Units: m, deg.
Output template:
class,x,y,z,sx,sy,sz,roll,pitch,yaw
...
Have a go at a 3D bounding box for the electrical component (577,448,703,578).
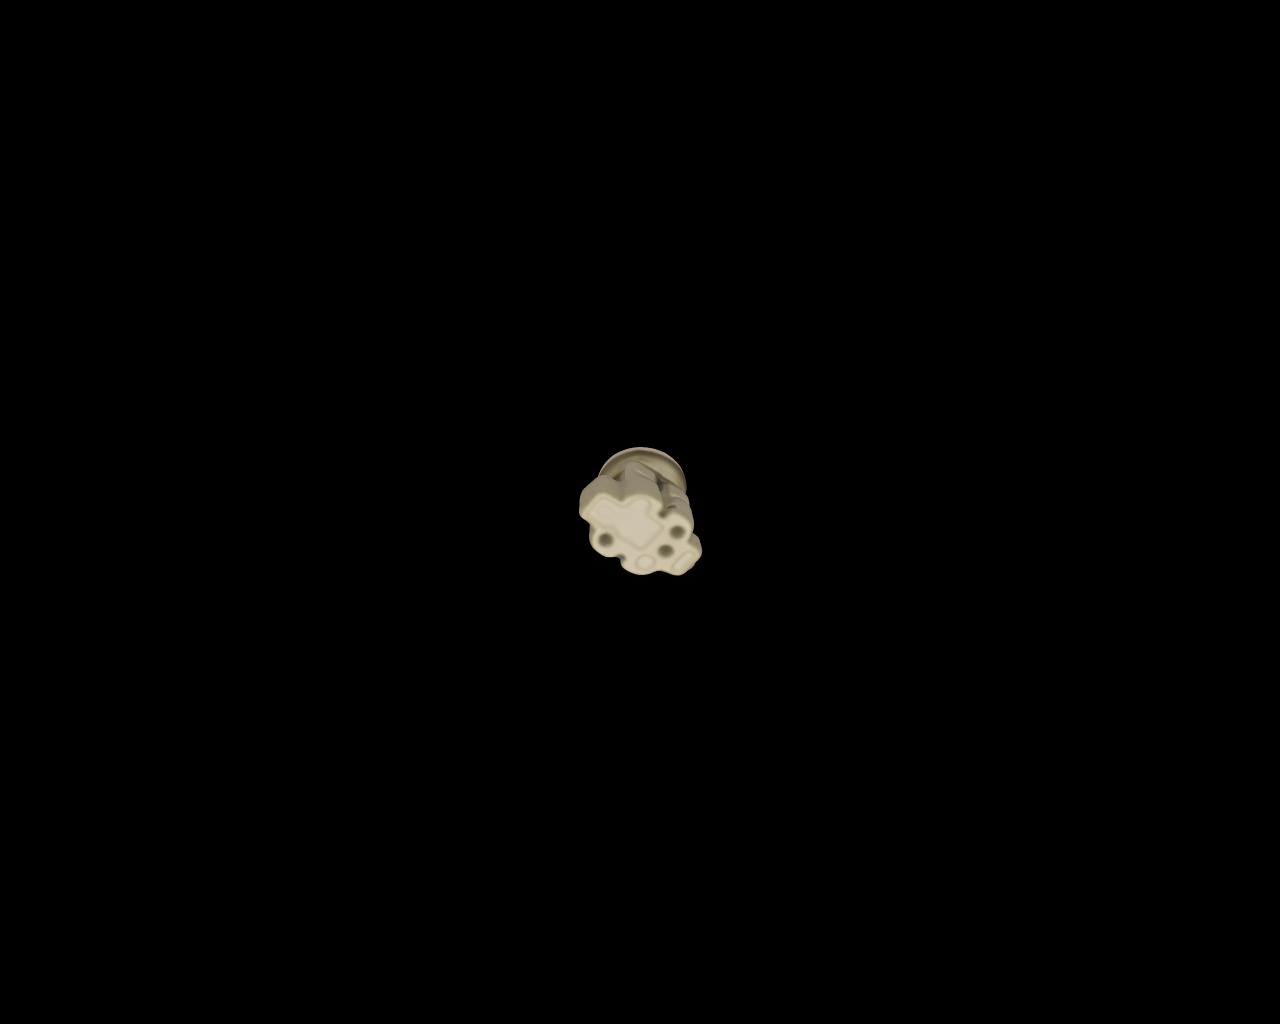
class,x,y,z,sx,sy,sz,roll,pitch,yaw
electrical component,0.001,-0.003,0.650,0.078,0.058,0.057,33,29,-21
